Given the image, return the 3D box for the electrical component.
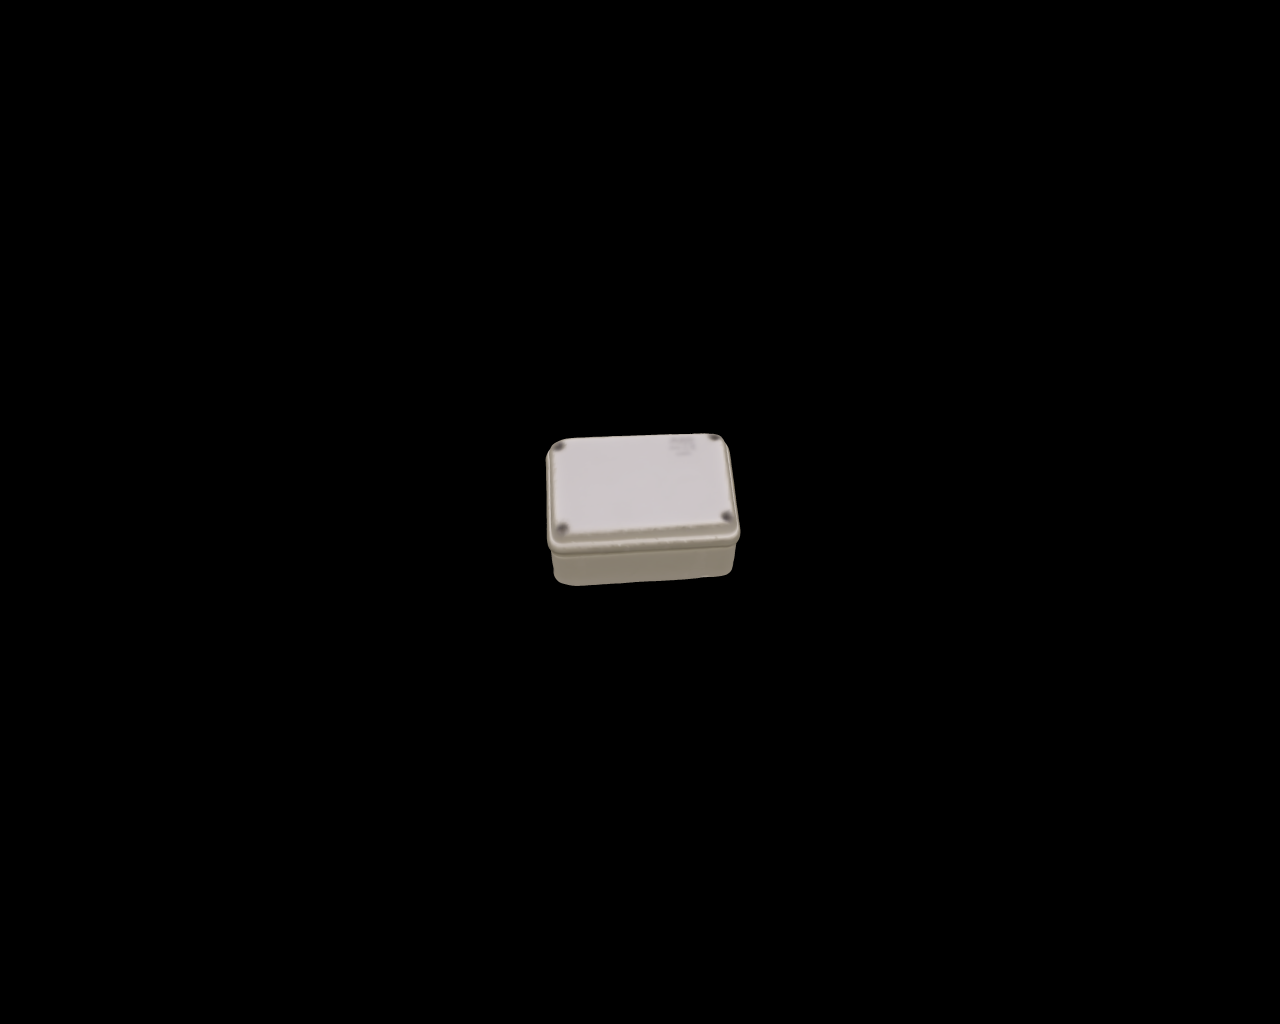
[{"bbox_3d":[0.001,-0.003,0.650,0.113,0.078,0.057,-3,-34,-2],"label":"electrical component"}]
